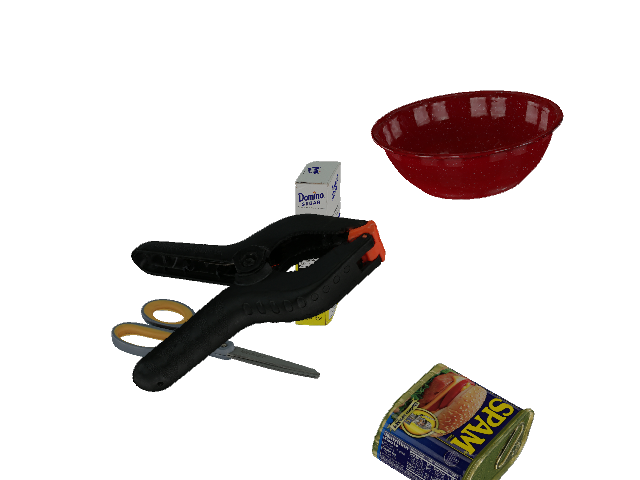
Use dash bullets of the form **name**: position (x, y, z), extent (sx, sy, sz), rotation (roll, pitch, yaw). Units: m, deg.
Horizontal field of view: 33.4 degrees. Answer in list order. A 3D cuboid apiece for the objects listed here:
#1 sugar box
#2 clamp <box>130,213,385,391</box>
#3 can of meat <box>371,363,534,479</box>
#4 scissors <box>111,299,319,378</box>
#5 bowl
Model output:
- **sugar box**: position (-0.003, 0.003, 1.252), extent (0.048, 0.176, 0.093), rotation (1, 19, 10)
- **clamp**: position (-0.044, 0.033, 0.662), extent (0.172, 0.120, 0.039), rotation (-13, -40, 14)
- **can of meat**: position (0.101, 0.149, 0.819), extent (0.084, 0.057, 0.101), rotation (28, 40, 27)
- **scissors**: position (-0.098, 0.093, 1.030), extent (0.201, 0.016, 0.096), rotation (6, 30, 1)
- **bowl**: position (0.127, -0.078, 0.913), extent (0.162, 0.055, 0.162), rotation (-8, 24, 3)
